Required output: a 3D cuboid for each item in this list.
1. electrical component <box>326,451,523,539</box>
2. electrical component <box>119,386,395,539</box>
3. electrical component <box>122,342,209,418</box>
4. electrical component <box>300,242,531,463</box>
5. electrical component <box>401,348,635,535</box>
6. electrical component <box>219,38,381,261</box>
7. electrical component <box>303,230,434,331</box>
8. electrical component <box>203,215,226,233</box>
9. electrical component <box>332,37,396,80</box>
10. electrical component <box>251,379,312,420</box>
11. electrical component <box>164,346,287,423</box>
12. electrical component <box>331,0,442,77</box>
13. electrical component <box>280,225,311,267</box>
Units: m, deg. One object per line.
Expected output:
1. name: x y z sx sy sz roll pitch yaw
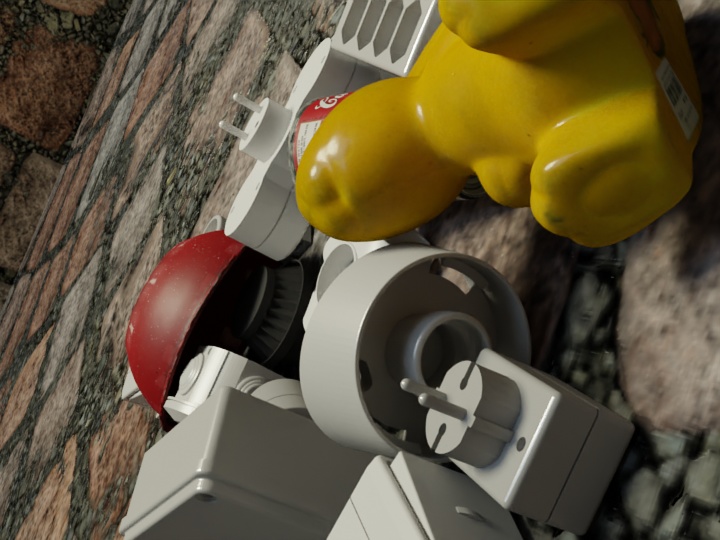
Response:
1. electrical component: 0.033 0.121 0.418 0.061 0.062 0.096 -62 22 11
2. electrical component: -0.051 0.118 0.549 0.109 0.109 0.056 -41 31 47
3. electrical component: -0.142 0.081 0.856 0.096 0.062 0.061 -34 38 53
4. electrical component: 0.025 0.037 0.477 0.064 0.099 0.099 6 74 61
5. electrical component: 0.051 0.059 0.417 0.047 0.077 0.066 -65 22 3
6. electrical component: -0.051 -0.082 0.670 0.138 0.074 0.052 -63 19 0
7. electrical component: 0.000 0.000 0.629 0.077 0.044 0.079 -56 31 24
8. electrical component: -0.097 -0.013 0.854 0.045 0.055 0.045 -49 28 37
9. electrical component: -0.010 -0.123 0.758 0.108 0.060 0.108 -49 28 37
10. electrical component: -0.042 0.095 0.626 0.055 0.055 0.047 -62 19 11
11. electrical component: -0.080 0.085 0.689 0.080 0.080 0.051 -8 56 65
12. electrical component: 0.040 -0.132 0.630 0.083 0.076 0.047 35 106 51
13. electrical component: -0.064 -0.037 0.817 0.066 0.048 0.055 -44 39 44
